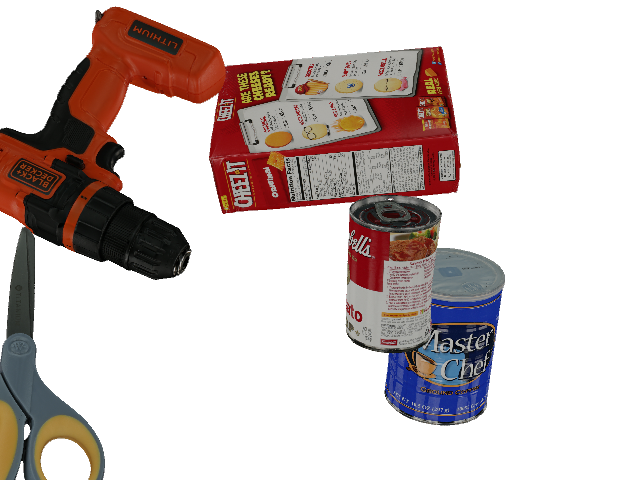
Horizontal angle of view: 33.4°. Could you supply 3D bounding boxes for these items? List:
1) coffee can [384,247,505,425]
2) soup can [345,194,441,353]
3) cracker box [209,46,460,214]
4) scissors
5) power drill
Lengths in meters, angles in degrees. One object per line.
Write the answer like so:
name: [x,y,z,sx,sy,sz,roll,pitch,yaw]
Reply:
coffee can: [0.118,0.091,1.030,0.103,0.140,0.103,3,25,-1]
soup can: [0.054,0.025,0.802,0.068,0.102,0.068,1,23,-1]
cracker box: [0.014,-0.103,0.977,0.214,0.072,0.164,-5,37,5]
scissors: [-0.156,0.075,0.612,0.096,0.201,0.016,16,-45,-6]
power drill: [-0.144,-0.073,0.776,0.184,0.187,0.057,25,-30,9]
